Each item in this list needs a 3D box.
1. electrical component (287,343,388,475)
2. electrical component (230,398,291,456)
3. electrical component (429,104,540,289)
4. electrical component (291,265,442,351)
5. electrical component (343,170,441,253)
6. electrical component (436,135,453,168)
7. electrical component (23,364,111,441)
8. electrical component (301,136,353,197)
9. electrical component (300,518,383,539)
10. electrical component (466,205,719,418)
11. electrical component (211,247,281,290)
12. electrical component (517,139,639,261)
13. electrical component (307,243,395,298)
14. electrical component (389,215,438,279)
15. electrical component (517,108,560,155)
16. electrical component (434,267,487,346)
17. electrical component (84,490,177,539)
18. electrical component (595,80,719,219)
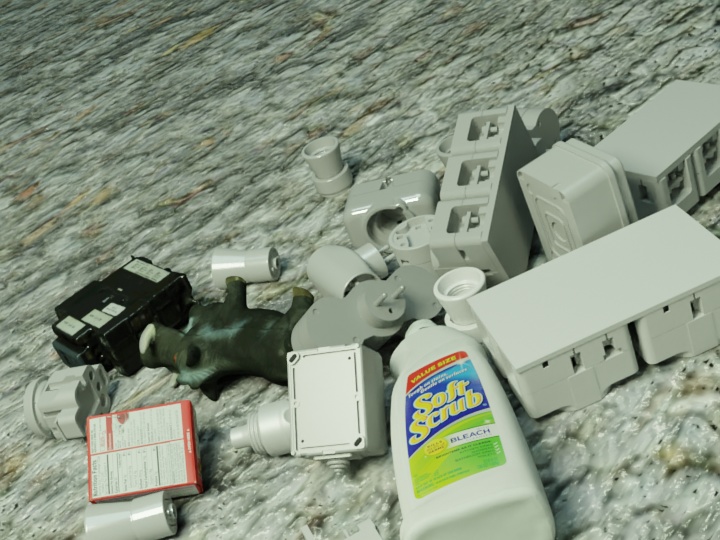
[{"bbox_3d":[-0.015,0.110,0.829,0.062,0.061,0.096,-9,74,19],"label":"electrical component"},{"bbox_3d":[-0.073,0.129,0.868,0.062,0.043,0.043,-15,32,12],"label":"electrical component"},{"bbox_3d":[0.112,-0.059,0.956,0.062,0.089,0.150,-4,54,29],"label":"electrical component"},{"bbox_3d":[0.014,0.032,0.897,0.138,0.052,0.073,-21,-16,-33],"label":"electrical component"},{"bbox_3d":[0.034,-0.056,1.075,0.095,0.053,0.059,-12,33,17],"label":"electrical component"},{"bbox_3d":[0.107,-0.106,1.104,0.045,0.055,0.045,-16,32,10],"label":"electrical component"},{"bbox_3d":[-0.271,0.123,0.991,0.057,0.058,0.078,-10,33,15],"label":"electrical component"},{"bbox_3d":[-0.036,-0.116,1.209,0.045,0.055,0.045,-16,33,11],"label":"electrical component"},{"bbox_3d":[-0.006,0.202,0.716,0.064,0.042,0.081,-27,32,-10],"label":"electrical component"},{"bbox_3d":[0.192,0.033,0.831,0.186,0.060,0.105,-24,31,-3],"label":"electrical component"},{"bbox_3d":[-0.114,-0.004,1.103,0.065,0.044,0.044,-5,35,18],"label":"electrical component"},{"bbox_3d":[0.189,-0.046,0.904,0.057,0.113,0.078,-33,32,-11],"label":"electrical component"},{"bbox_3d":[0.000,0.000,1.020,0.079,0.043,0.077,-31,32,-15],"label":"electrical component"},{"bbox_3d":[0.060,-0.017,1.004,0.055,0.047,0.055,-16,32,10],"label":"electrical component"},{"bbox_3d":[0.168,-0.115,1.081,0.074,0.052,0.138,7,42,39],"label":"electrical component"},{"bbox_3d":[0.091,0.032,0.902,0.045,0.055,0.045,-16,32,10],"label":"electrical component"},{"bbox_3d":[-0.175,0.196,0.835,0.065,0.044,0.044,-16,31,2],"label":"electrical component"},{"bbox_3d":[0.286,-0.106,0.983,0.150,0.061,0.089,-38,34,-24],"label":"electrical component"}]
